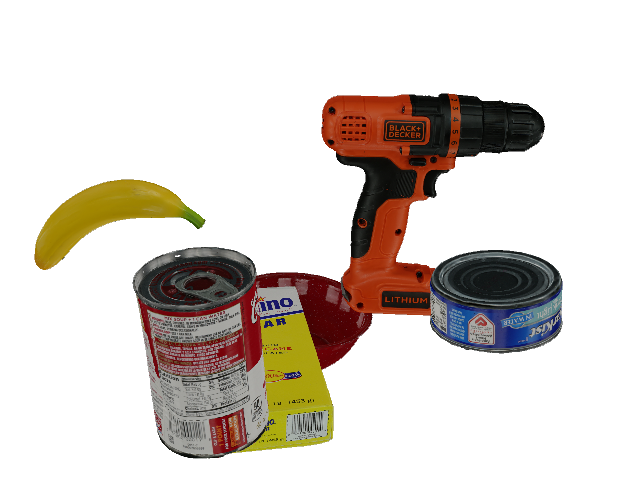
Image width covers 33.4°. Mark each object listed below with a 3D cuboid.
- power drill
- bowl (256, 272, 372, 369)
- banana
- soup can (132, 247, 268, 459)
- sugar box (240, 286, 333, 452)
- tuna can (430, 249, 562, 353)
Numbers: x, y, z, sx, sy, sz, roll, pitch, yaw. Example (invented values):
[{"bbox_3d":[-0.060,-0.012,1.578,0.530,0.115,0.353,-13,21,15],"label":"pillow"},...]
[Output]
[{"bbox_3d":[0.090,-0.032,0.901,0.184,0.188,0.057,2,17,-1],"label":"power drill"},{"bbox_3d":[-0.028,0.094,1.123,0.162,0.055,0.162,3,26,-2],"label":"bowl"},{"bbox_3d":[-0.207,-0.019,1.011,0.198,0.069,0.037,-13,19,27],"label":"banana"},{"bbox_3d":[-0.066,0.064,0.606,0.068,0.102,0.068,-3,27,1],"label":"soup can"},{"bbox_3d":[-0.051,0.103,0.904,0.093,0.048,0.176,-4,33,-11],"label":"sugar box"},{"bbox_3d":[0.114,0.038,0.693,0.086,0.034,0.086,-3,24,1],"label":"tuna can"}]
